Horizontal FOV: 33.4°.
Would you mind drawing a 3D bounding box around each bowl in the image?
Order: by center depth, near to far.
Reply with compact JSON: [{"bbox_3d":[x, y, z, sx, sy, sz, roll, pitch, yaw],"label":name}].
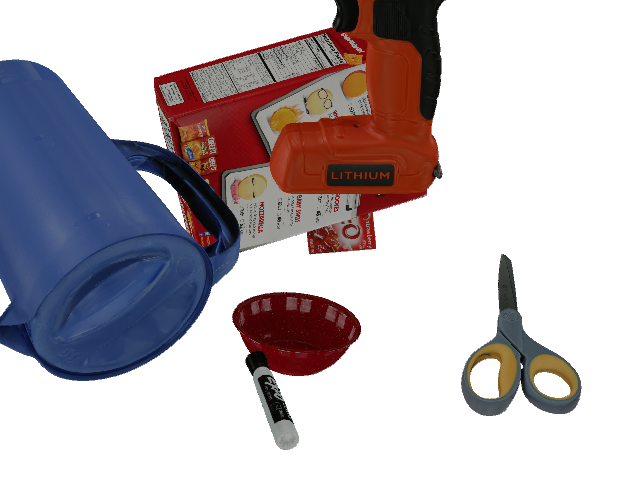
[{"bbox_3d":[-0.032,0.124,1.339,0.162,0.055,0.162,5,23,-2],"label":"bowl"}]

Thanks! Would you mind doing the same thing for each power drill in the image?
[{"bbox_3d":[0.013,-0.117,0.624,0.184,0.188,0.057,1,37,-8],"label":"power drill"}]

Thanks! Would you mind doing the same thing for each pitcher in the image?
[{"bbox_3d":[-0.180,-0.029,0.783,0.149,0.145,0.243,26,20,-53],"label":"pitcher"}]

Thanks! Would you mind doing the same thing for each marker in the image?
[{"bbox_3d":[-0.041,0.128,0.880,0.020,0.020,0.121,0,27,-17],"label":"marker"}]

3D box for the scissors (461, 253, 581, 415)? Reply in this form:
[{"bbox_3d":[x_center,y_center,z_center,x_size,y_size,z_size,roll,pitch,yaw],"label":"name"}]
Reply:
[{"bbox_3d":[0.167,0.074,0.841,0.096,0.016,0.201,14,35,17],"label":"scissors"}]

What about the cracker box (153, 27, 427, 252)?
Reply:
[{"bbox_3d":[-0.021,-0.086,0.902,0.213,0.164,0.072,-18,46,-11],"label":"cracker box"}]

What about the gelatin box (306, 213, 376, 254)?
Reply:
[{"bbox_3d":[0.019,-0.031,1.133,0.073,0.089,0.030,-5,29,3],"label":"gelatin box"}]
